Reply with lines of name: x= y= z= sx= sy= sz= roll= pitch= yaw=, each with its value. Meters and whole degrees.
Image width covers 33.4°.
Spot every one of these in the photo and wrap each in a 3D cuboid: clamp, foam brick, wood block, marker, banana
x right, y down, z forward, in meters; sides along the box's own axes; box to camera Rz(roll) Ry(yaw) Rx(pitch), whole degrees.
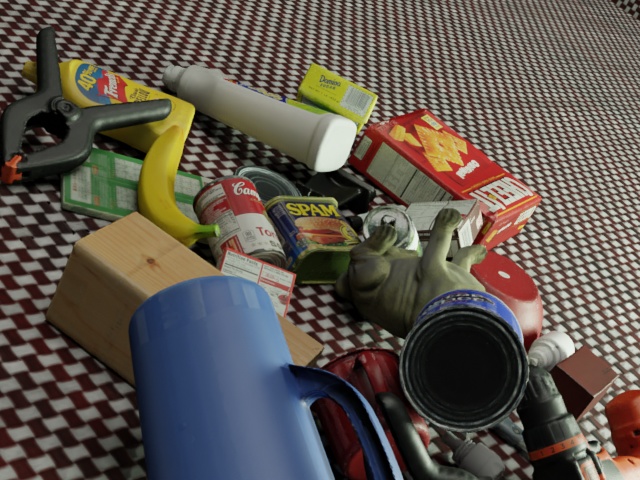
clamp: x=0.083 y=0.199 z=0.854 sx=0.171 sy=0.120 sz=0.039 roll=24 pitch=8 yaw=-16
foam brick: x=0.275 y=0.157 z=1.144 sx=0.053 sy=0.051 sz=0.078 roll=42 pitch=32 yaw=21
wood block: x=-0.113 y=0.078 z=0.895 sx=0.206 sy=0.090 sz=0.090 roll=35 pitch=30 yaw=12
marker: x=0.065 y=-0.026 z=1.290 sx=0.020 sy=0.020 sz=0.120 roll=43 pitch=32 yaw=25
banana: x=-0.151 y=-0.047 z=1.071 sx=0.069 sy=0.037 sz=0.198 roll=-19 pitch=42 yaw=-6
clamp: x=-0.254 y=-0.124 z=1.096 sx=0.164 sy=0.036 sz=0.209 roll=26 pitch=46 yaw=-6

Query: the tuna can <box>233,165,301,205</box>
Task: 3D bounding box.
tuna can: x=-0.064 y=-0.047 z=1.196 sx=0.086 sy=0.034 sz=0.086 roll=21 pitch=29 yaw=-13

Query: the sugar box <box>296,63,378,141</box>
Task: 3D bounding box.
sugar box: x=0.017 y=-0.173 z=1.371 sx=0.093 sy=0.048 sz=0.176 roll=28 pitch=-2 yaw=-2

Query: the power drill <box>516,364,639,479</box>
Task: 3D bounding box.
power drill: x=0.262 y=0.195 z=1.009 sx=0.187 sy=0.057 sz=0.184 roll=-7 pitch=74 yaw=-46

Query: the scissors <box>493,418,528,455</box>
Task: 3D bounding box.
scissors: x=0.192 y=0.181 z=1.069 sx=0.202 sy=0.016 sz=0.096 roll=33 pitch=31 yaw=8

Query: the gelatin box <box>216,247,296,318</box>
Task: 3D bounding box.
gelatin box: x=-0.068 y=0.060 z=0.986 sx=0.073 sy=0.030 sz=0.089 roll=21 pitch=61 yaw=-14

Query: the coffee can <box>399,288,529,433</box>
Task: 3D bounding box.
coffee can: x=0.123 y=0.098 z=0.906 sx=0.103 sy=0.103 sz=0.140 roll=32 pitch=7 yaw=6

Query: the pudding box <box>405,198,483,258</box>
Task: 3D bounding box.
pudding box: x=0.138 y=-0.014 z=1.270 sx=0.090 sy=0.039 sz=0.113 roll=-4 pitch=18 yaw=22

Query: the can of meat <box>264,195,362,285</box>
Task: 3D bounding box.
can of meat: x=-0.008 y=0.001 z=1.145 sx=0.101 sy=0.058 sz=0.084 roll=1 pitch=42 yaw=-39

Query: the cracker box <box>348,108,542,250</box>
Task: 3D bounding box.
cracker box: x=0.168 y=-0.081 z=1.414 sx=0.214 sy=0.072 sz=0.163 roll=40 pitch=31 yaw=18

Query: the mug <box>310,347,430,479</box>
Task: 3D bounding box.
mug: x=0.043 y=0.144 z=0.904 sx=0.093 sy=0.117 sz=0.081 roll=-12 pitch=48 yaw=-15

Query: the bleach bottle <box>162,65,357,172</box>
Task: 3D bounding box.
bleach bottle: x=-0.086 y=-0.158 z=1.295 sx=0.251 sy=0.068 sz=0.102 roll=24 pitch=13 yaw=19

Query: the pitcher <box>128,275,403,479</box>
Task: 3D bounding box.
pitcher: x=-0.048 y=0.145 z=0.722 sx=0.149 sy=0.145 sz=0.243 roll=-1 pitch=55 yaw=-26

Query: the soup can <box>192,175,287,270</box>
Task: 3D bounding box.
soup can: x=-0.080 y=-0.005 z=1.066 sx=0.068 sy=0.069 sz=0.102 roll=5 pitch=46 yaw=-37

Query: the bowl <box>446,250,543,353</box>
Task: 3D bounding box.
bowl: x=0.199 y=0.061 z=1.231 sx=0.162 sy=0.055 sz=0.162 roll=22 pitch=29 yaw=-13

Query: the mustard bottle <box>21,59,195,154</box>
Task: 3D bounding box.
mustard bottle: x=-0.239 y=-0.154 z=1.192 sx=0.191 sy=0.058 sz=0.096 roll=22 pitch=33 yaw=-11
